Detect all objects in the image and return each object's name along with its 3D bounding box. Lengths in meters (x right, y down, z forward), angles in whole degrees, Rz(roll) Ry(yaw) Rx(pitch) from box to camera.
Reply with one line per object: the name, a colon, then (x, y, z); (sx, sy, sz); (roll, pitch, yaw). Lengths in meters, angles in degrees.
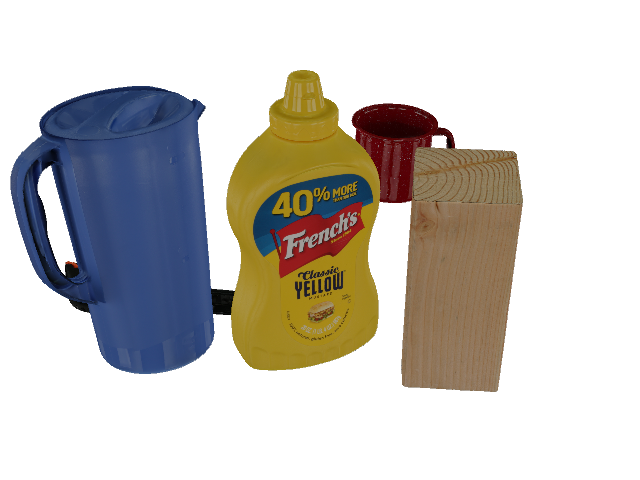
wood block: (0.123, 0.029, 0.958); (0.091, 0.206, 0.090); (3, 35, 4)
mug: (0.090, -0.095, 1.165); (0.117, 0.081, 0.093); (-6, 32, -13)
pitcher: (-0.169, -0.004, 0.943); (0.149, 0.243, 0.145); (-3, 26, 4)
mustard bottle: (-0.010, -0.013, 0.663); (0.096, 0.192, 0.058); (-12, 32, -19)
clamp: (-0.200, 0.063, 1.104); (0.210, 0.036, 0.164); (14, 20, 29)
